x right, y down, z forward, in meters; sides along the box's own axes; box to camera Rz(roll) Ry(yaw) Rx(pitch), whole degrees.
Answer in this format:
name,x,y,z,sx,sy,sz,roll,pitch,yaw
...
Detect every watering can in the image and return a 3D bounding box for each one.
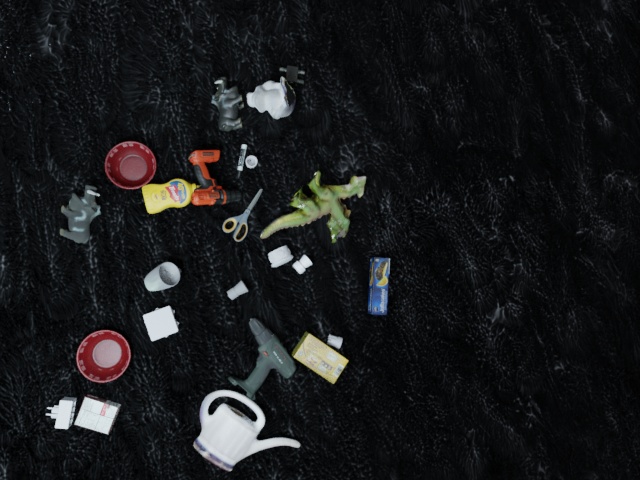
name,x,y,z,sx,sy,sz,roll,pitch,yaw
watering can,-0.251,0.638,1.655,0.347,0.103,0.226,37,80,-4

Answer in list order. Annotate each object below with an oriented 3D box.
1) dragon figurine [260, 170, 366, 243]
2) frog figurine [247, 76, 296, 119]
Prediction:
name,x,y,z,sx,sy,sz,roll,pitch,yaw
dragon figurine,0.005,-0.090,1.794,0.241,0.122,0.413,43,80,-12
frog figurine,-0.171,-0.491,1.816,0.158,0.124,0.137,-15,98,24
